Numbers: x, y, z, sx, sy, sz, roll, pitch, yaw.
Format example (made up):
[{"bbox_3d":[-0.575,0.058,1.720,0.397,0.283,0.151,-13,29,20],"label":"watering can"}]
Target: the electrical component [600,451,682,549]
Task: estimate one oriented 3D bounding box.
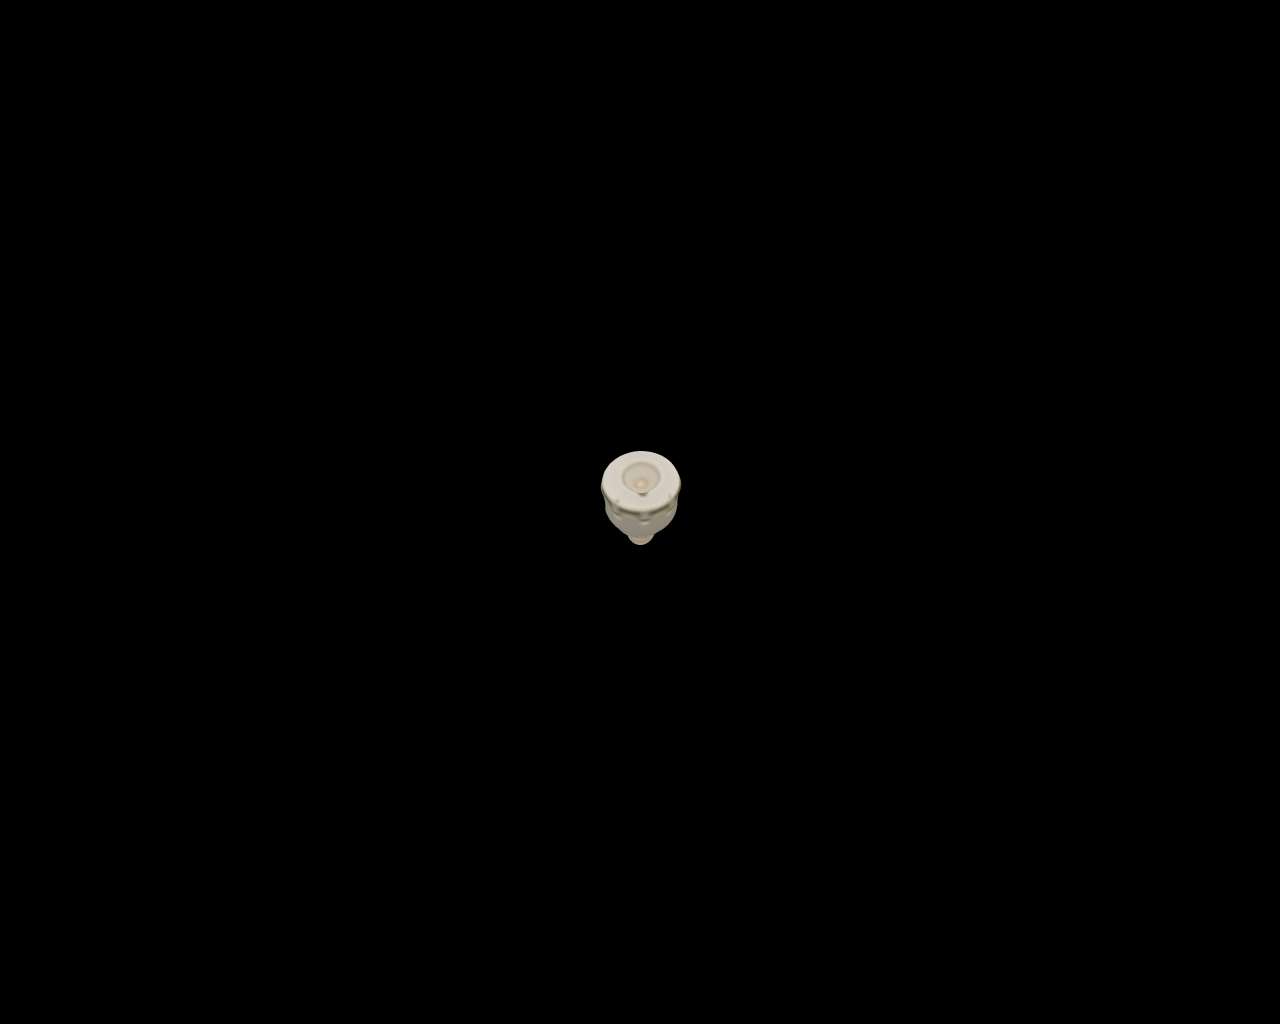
[{"bbox_3d":[0.001,-0.003,0.650,0.048,0.048,0.062,0,-38,0],"label":"electrical component"}]
